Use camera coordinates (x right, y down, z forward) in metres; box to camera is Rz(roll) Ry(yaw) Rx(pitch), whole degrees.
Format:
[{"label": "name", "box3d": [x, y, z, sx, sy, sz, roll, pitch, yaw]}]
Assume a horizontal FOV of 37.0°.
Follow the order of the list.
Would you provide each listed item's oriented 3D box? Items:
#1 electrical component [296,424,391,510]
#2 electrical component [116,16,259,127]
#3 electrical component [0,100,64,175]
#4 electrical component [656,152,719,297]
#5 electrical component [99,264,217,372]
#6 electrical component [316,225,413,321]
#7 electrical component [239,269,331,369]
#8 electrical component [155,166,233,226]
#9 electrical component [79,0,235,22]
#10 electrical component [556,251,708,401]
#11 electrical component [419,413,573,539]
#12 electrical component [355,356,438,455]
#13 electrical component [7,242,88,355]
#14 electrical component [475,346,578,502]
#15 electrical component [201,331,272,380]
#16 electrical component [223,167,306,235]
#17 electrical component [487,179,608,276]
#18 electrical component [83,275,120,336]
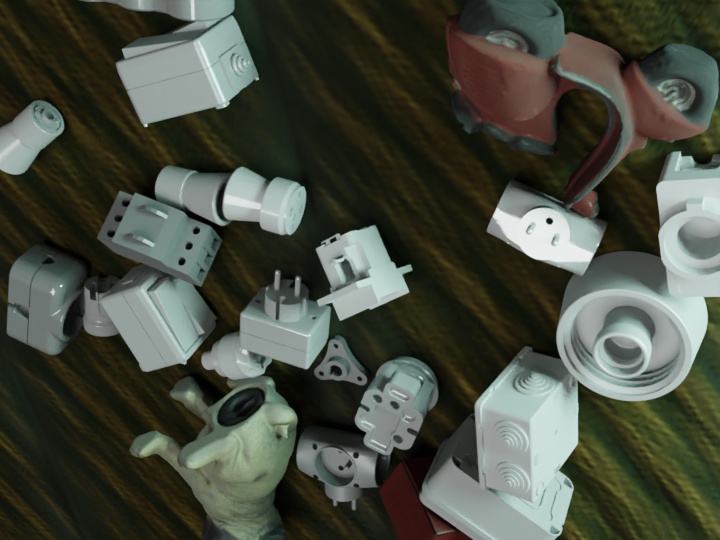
[{"label": "electrical component", "box3d": [-0.015, 0.186, 0.990, 0.077, 0.044, 0.079, 8, 114, 20]}, {"label": "electrical component", "box3d": [-0.127, -0.156, 0.817, 0.096, 0.061, 0.061, -8, 116, 29]}, {"label": "electrical component", "box3d": [-0.287, -0.117, 0.930, 0.065, 0.044, 0.044, -31, 104, 31]}, {"label": "electrical component", "box3d": [0.235, -0.030, 0.735, 0.050, 0.055, 0.089, -1, 119, 25]}, {"label": "electrical component", "box3d": [-0.174, 0.044, 0.965, 0.061, 0.061, 0.096, -16, 112, 32]}, {"label": "electrical component", "box3d": [0.000, 0.000, 0.854, 0.042, 0.081, 0.063, -24, 86, 34]}, {"label": "electrical component", "box3d": [-0.063, 0.034, 0.917, 0.066, 0.047, 0.076, 16, 125, 15]}, {"label": "electrical component", "box3d": [-0.137, -0.065, 0.893, 0.065, 0.044, 0.044, 14, 125, 23]}, {"label": "electrical component", "box3d": [-0.157, -0.233, 0.788, 0.138, 0.052, 0.073, 14, 125, 16]}, {"label": "electrical component", "box3d": [0.198, 0.047, 0.797, 0.108, 0.060, 0.108, 12, 124, 18]}, {"label": "electrical component", "box3d": [0.115, 0.188, 0.914, 0.113, 0.078, 0.057, 35, 125, 0]}, {"label": "electrical component", "box3d": [0.034, 0.110, 0.915, 0.058, 0.057, 0.078, 25, 127, 8]}, {"label": "electrical component", "box3d": [-0.292, 0.030, 1.016, 0.059, 0.053, 0.095, 24, 127, 9]}, {"label": "electrical component", "box3d": [0.135, 0.123, 0.852, 0.048, 0.100, 0.099, 14, 126, 32]}, {"label": "electrical component", "box3d": [-0.115, 0.078, 0.972, 0.062, 0.043, 0.043, -12, 115, 32]}, {"label": "electrical component", "box3d": [-0.077, -0.055, 0.869, 0.055, 0.045, 0.045, 17, 126, 14]}, {"label": "electrical component", "box3d": [0.132, -0.028, 0.770, 0.077, 0.079, 0.043, 26, 104, 8]}, {"label": "electrical component", "box3d": [-0.239, 0.033, 1.003, 0.040, 0.040, 0.046, 13, 120, 17]}]
